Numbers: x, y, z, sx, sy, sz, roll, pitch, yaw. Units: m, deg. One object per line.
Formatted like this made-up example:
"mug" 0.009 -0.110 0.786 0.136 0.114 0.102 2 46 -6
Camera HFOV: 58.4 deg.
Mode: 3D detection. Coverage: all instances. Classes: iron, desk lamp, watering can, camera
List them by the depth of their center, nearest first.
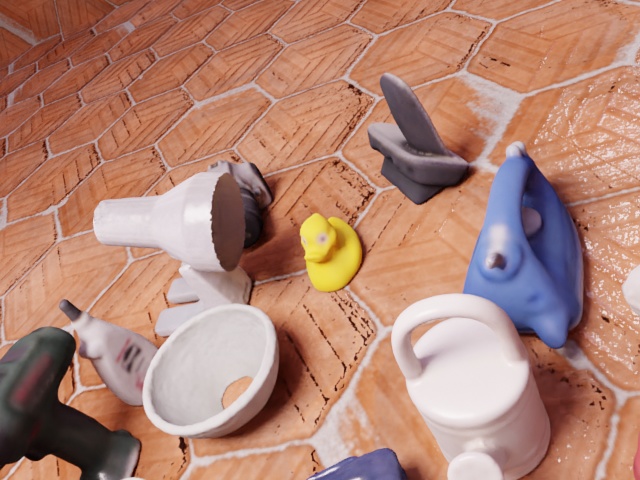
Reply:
"watering can" 0.123 0.116 0.459 0.101 0.195 0.172 -28 39 3
"iron" 0.203 -0.020 0.594 0.118 0.142 0.258 -4 46 29
"desk lamp" -0.169 0.020 0.727 0.202 0.214 0.118 -12 43 21
"camera" -0.147 -0.048 0.875 0.143 0.101 0.136 -27 39 4

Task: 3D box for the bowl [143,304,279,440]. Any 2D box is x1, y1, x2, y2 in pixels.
"bowl" -0.111 0.159 0.654 0.167 0.075 0.167 -17 41 16

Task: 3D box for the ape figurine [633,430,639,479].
"ape figurine" 0.264 0.151 0.415 0.076 0.092 0.077 -26 39 6

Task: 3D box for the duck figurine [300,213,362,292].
"duck figurine" 0.007 0.003 0.737 0.077 0.086 0.104 -8 44 26

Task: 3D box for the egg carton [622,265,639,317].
"egg carton" 0.347 0.049 0.488 0.150 0.070 0.107 -17 41 15

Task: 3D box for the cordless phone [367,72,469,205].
"cordless phone" 0.112 -0.154 0.760 0.094 0.186 0.147 -36 39 -7

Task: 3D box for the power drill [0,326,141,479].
"power drill" -0.286 0.215 0.597 0.075 0.209 0.229 -18 41 15

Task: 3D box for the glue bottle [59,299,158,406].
"glue bottle" -0.258 0.129 0.699 0.037 0.174 0.078 -9 44 24

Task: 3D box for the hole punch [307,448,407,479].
"hole punch" 0.026 0.230 0.480 0.108 0.091 0.101 -27 39 5
